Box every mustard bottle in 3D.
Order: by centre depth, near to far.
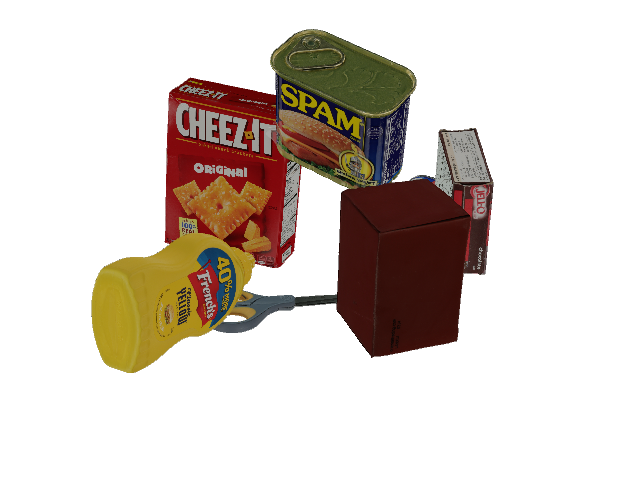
[{"bbox_3d":[-0.123,0.045,0.978,0.058,0.096,0.191,11,21,31],"label":"mustard bottle"}]

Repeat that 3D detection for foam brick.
[{"bbox_3d":[0.042,0.014,0.564,0.053,0.078,0.051,-9,31,-19],"label":"foam brick"}]

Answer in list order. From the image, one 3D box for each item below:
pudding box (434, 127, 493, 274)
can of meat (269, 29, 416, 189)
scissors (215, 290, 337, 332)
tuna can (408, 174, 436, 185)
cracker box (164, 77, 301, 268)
[{"bbox_3d":[0.124,-0.036,0.937,0.039,0.090,0.113,0,30,-2],"label":"pudding box"},{"bbox_3d":[0.014,-0.091,0.767,0.102,0.084,0.057,28,54,21],"label":"can of meat"},{"bbox_3d":[-0.045,0.079,1.198,0.201,0.016,0.096,4,25,-7],"label":"scissors"},{"bbox_3d":[0.123,-0.031,1.227,0.033,0.086,0.086,-40,24,-32],"label":"tuna can"},{"bbox_3d":[-0.112,-0.083,1.361,0.164,0.214,0.072,14,29,15],"label":"cracker box"}]
